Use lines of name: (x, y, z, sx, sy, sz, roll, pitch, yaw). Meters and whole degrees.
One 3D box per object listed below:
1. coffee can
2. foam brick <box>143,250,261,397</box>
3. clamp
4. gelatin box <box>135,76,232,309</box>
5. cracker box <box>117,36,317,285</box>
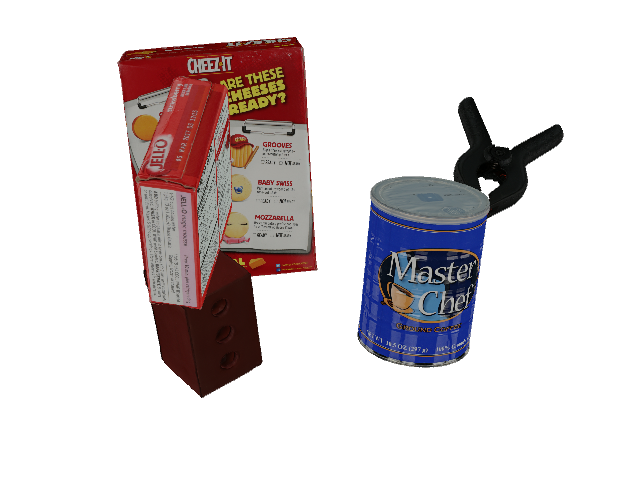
coffee can: (0.089, 0.026, 0.940, 0.103, 0.140, 0.103, 4, 22, -2)
foam brick: (-0.076, 0.051, 0.703, 0.052, 0.078, 0.051, -27, 39, -28)
clamp: (0.183, -0.092, 1.164, 0.120, 0.039, 0.171, 22, 49, 19)
gelatin box: (-0.065, -0.022, 0.519, 0.030, 0.073, 0.089, 8, -42, 4)
cracker box: (-0.091, -0.073, 0.990, 0.164, 0.214, 0.072, -5, 20, -4)
